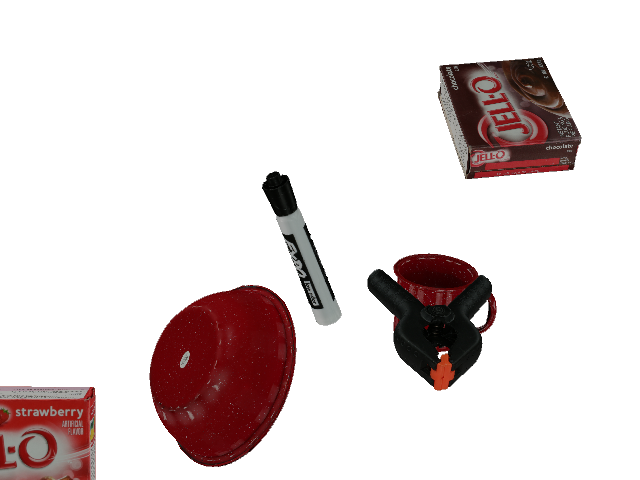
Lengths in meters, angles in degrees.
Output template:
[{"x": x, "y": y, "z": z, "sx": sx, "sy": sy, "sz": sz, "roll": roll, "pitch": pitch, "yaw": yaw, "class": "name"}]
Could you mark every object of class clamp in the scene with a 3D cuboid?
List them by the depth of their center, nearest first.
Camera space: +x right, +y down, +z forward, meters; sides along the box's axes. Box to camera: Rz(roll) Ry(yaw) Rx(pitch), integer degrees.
[{"x": 0.115, "y": 0.075, "z": 0.982, "sx": 0.120, "sy": 0.039, "sz": 0.171, "roll": -6, "pitch": 32, "yaw": -5, "class": "clamp"}]

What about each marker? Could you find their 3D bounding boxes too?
[{"x": -0.012, "y": 0.006, "z": 0.724, "sx": 0.020, "sy": 0.121, "sz": 0.020, "roll": -15, "pitch": 31, "yaw": 9, "class": "marker"}]

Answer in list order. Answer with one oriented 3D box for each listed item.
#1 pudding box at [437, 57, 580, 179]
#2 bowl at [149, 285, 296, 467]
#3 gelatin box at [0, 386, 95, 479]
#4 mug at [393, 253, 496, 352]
[{"x": 0.150, "y": -0.101, "z": 0.866, "sx": 0.090, "sy": 0.039, "sz": 0.113, "roll": -5, "pitch": 43, "yaw": -6, "class": "pudding box"}, {"x": -0.095, "y": 0.107, "z": 0.903, "sx": 0.055, "sy": 0.162, "sz": 0.162, "roll": 26, "pitch": -17, "yaw": -39, "class": "bowl"}, {"x": -0.158, "y": 0.111, "z": 0.535, "sx": 0.089, "sy": 0.073, "sz": 0.030, "roll": 1, "pitch": 7, "yaw": -4, "class": "gelatin box"}, {"x": 0.135, "y": 0.072, "z": 1.176, "sx": 0.117, "sy": 0.081, "sz": 0.093, "roll": 9, "pitch": 24, "yaw": 12, "class": "mug"}]
